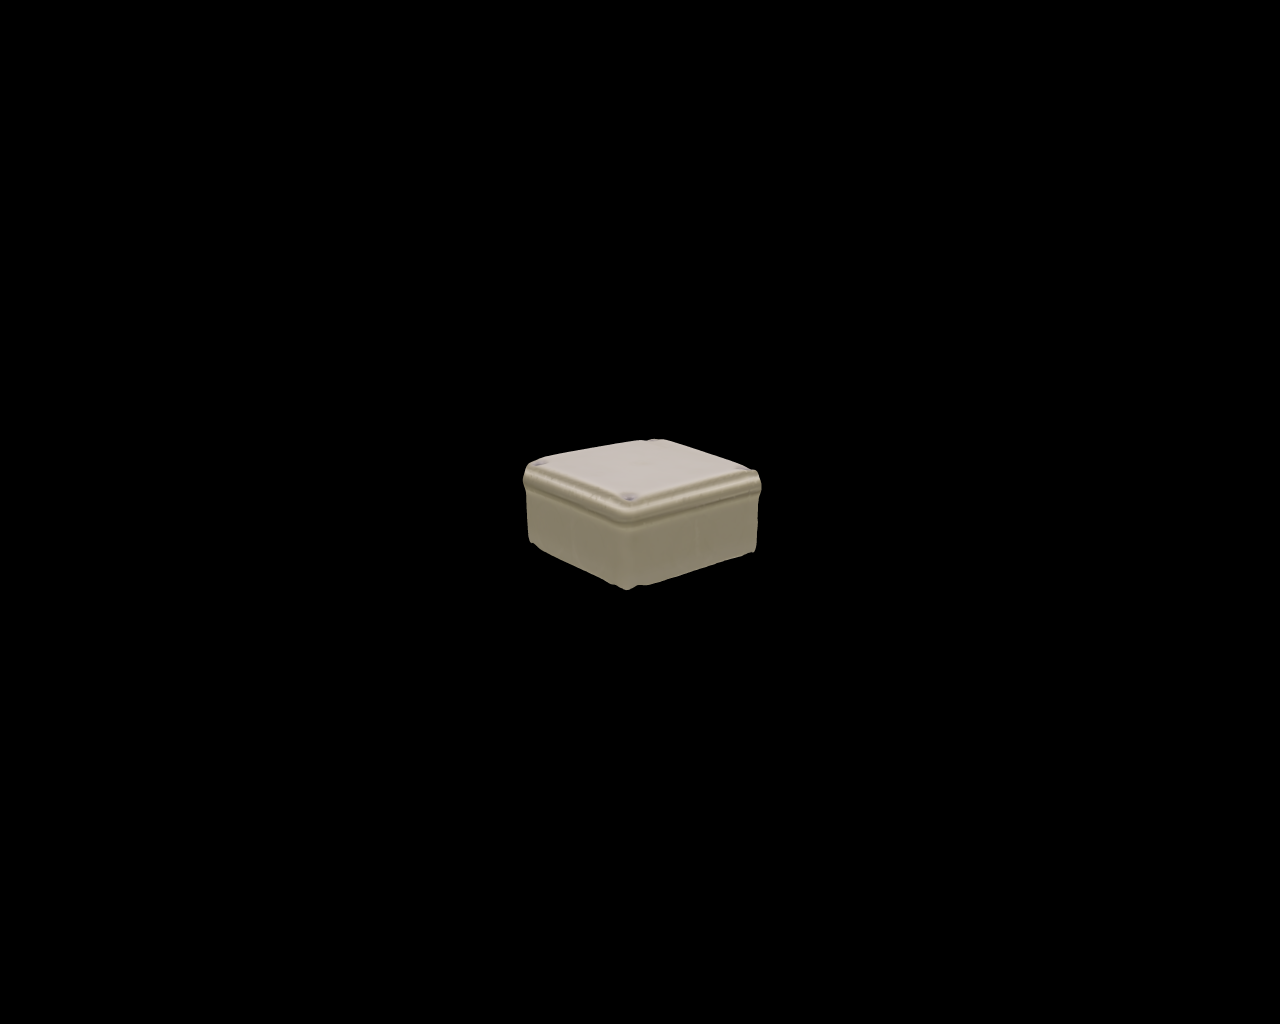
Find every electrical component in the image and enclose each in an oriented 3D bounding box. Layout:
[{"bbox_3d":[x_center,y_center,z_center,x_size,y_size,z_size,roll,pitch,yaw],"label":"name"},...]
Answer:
[{"bbox_3d":[0.001,-0.003,0.650,0.109,0.056,0.109,-14,22,-36],"label":"electrical component"}]
